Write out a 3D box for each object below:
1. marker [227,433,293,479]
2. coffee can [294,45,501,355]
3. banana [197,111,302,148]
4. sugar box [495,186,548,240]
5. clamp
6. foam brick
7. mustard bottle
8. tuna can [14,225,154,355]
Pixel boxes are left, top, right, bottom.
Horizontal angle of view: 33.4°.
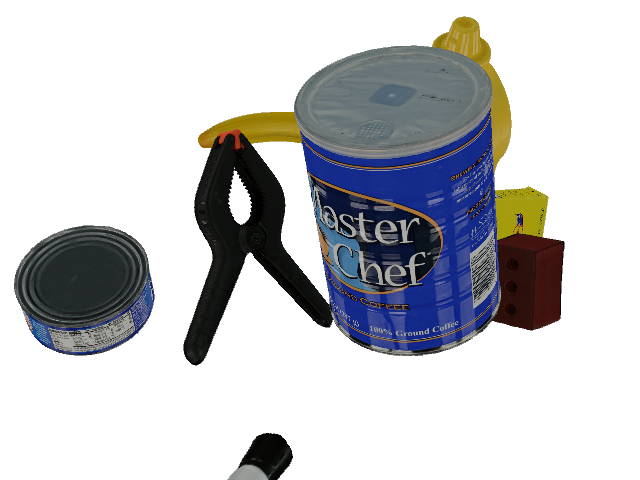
[{"bbox_3d":[-0.039,0.111,0.414,0.020,0.020,0.121,0,22,22],"label":"marker"},{"bbox_3d":[0.046,-0.022,0.591,0.103,0.140,0.103,-7,37,5],"label":"coffee can"},{"bbox_3d":[-0.049,-0.130,1.296,0.198,0.037,0.069,8,39,18],"label":"banana"},{"bbox_3d":[0.179,-0.010,1.253,0.176,0.093,0.048,-6,21,-26],"label":"sugar box"},{"bbox_3d":[-0.061,0.003,0.995,0.164,0.210,0.036,-4,0,-38],"label":"clamp"},{"bbox_3d":[0.190,0.038,0.991,0.053,0.078,0.051,12,20,41],"label":"foam brick"},{"bbox_3d":[0.093,-0.081,0.786,0.058,0.192,0.096,-32,57,-28],"label":"mustard bottle"},{"bbox_3d":[-0.151,0.032,0.690,0.086,0.086,0.034,0,-43,3],"label":"tuna can"}]
